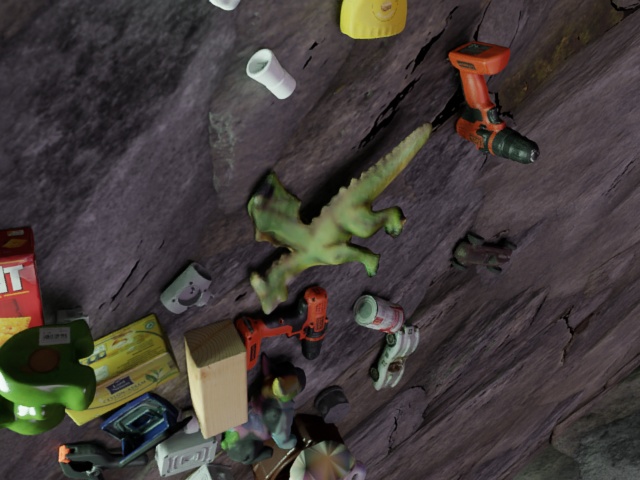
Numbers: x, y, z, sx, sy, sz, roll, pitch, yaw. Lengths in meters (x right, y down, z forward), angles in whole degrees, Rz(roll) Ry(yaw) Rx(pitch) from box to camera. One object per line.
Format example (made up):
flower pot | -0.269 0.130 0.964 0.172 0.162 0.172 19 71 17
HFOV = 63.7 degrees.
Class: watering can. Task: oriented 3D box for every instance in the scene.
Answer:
watering can | -0.038 0.587 1.188 0.350 0.106 0.219 -15 129 -25

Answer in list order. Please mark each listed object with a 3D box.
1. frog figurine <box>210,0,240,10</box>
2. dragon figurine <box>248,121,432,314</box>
frog figurine | -0.068 -0.331 0.571 0.160 0.124 0.136 -54 155 -2
dragon figurine | 0.003 -0.043 0.859 0.242 0.124 0.404 11 115 -30
